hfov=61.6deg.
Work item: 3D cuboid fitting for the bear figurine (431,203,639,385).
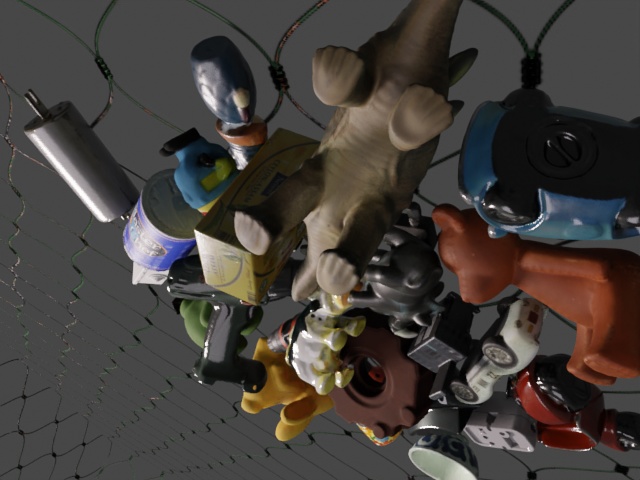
[{"bbox_3d":[0.192,0.043,0.504,0.196,0.132,0.120,14,165,16],"label":"bear figurine"}]

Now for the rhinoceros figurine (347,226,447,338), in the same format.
[{"bbox_3d":[0.094,0.052,0.620,0.112,0.073,0.190,15,155,9],"label":"rhinoceros figurine"}]

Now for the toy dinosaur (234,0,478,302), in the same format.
[{"bbox_3d":[0.032,-0.046,0.449,0.105,0.198,0.471,40,136,6],"label":"toy dinosaur"}]

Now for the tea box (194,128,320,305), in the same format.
[{"bbox_3d":[-0.056,-0.028,0.575,0.068,0.169,0.098,23,143,15],"label":"tea box"}]

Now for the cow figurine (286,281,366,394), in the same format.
[{"bbox_3d":[0.004,0.110,0.706,0.098,0.068,0.167,24,112,36],"label":"cow figurine"}]

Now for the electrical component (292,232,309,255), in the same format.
[{"bbox_3d":[0.000,-0.001,0.672,0.102,0.045,0.078,3,134,36],"label":"electrical component"}]

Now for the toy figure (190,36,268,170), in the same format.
[{"bbox_3d":[-0.088,-0.135,0.570,0.058,0.064,0.154,-16,139,1],"label":"toy figure"}]

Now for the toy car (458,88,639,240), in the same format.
[{"bbox_3d":[0.192,-0.047,0.430,0.162,0.109,0.102,10,163,12],"label":"toy car"}]

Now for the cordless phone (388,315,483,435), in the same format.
[{"bbox_3d":[0.135,0.190,0.787,0.184,0.089,0.146,52,143,-7],"label":"cordless phone"}]

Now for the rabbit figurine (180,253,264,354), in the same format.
[{"bbox_3d":[-0.154,0.085,0.871,0.159,0.121,0.170,36,128,7],"label":"rabbit figurine"}]

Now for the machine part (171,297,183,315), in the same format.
[{"bbox_3d":[-0.218,0.146,1.034,0.139,0.039,0.084,23,149,12],"label":"machine part"}]

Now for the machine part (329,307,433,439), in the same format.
[{"bbox_3d":[0.074,0.181,0.743,0.180,0.056,0.179,10,106,35],"label":"machine part"}]

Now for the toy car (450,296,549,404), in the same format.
[{"bbox_3d":[0.211,0.138,0.647,0.056,0.073,0.201,26,145,10],"label":"toy car"}]

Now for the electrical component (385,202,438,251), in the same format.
[{"bbox_3d":[0.097,-0.010,0.603,0.063,0.021,0.093,11,146,29],"label":"electrical component"}]

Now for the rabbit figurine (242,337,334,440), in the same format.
[{"bbox_3d":[-0.046,0.267,0.967,0.173,0.162,0.121,13,131,-1],"label":"rabbit figurine"}]

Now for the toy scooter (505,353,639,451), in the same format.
[{"bbox_3d":[0.299,0.211,0.671,0.184,0.075,0.135,35,146,-11],"label":"toy scooter"}]

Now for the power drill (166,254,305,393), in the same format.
[{"bbox_3d":[-0.104,0.114,0.771,0.232,0.086,0.207,8,116,1],"label":"power drill"}]

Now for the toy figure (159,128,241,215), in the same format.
[{"bbox_3d":[-0.118,-0.057,0.668,0.180,0.089,0.082,57,-177,-17],"label":"toy figure"}]

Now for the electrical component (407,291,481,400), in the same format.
[{"bbox_3d":[0.145,0.130,0.653,0.048,0.119,0.074,33,148,-1],"label":"electrical component"}]

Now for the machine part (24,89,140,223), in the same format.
[{"bbox_3d":[-0.342,-0.111,0.785,0.079,0.079,0.243,2,136,37],"label":"machine part"}]
